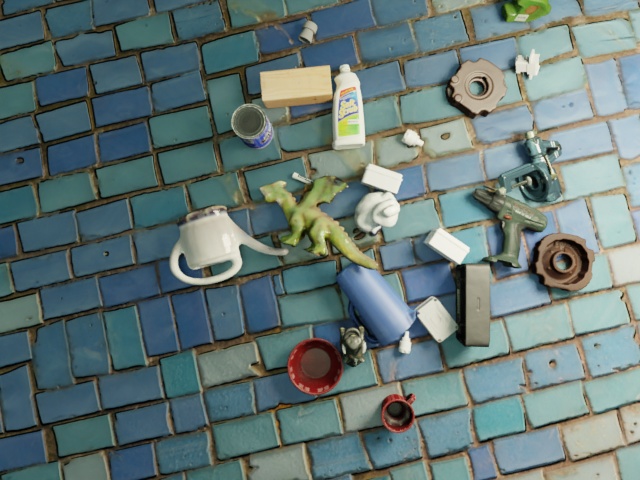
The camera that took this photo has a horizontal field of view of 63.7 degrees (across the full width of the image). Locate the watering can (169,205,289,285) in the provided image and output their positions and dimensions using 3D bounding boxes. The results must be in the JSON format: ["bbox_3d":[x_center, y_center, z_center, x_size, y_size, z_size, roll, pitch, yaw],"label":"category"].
[{"bbox_3d":[-0.282,0.001,1.511,0.347,0.103,0.225,-17,85,1],"label":"watering can"}]

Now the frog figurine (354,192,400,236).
[{"bbox_3d":[0.162,-0.081,1.479,0.137,0.159,0.123,-36,86,-1],"label":"frog figurine"}]

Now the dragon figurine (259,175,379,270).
[{"bbox_3d":[0.005,-0.075,1.486,0.411,0.121,0.244,15,83,17],"label":"dragon figurine"}]
